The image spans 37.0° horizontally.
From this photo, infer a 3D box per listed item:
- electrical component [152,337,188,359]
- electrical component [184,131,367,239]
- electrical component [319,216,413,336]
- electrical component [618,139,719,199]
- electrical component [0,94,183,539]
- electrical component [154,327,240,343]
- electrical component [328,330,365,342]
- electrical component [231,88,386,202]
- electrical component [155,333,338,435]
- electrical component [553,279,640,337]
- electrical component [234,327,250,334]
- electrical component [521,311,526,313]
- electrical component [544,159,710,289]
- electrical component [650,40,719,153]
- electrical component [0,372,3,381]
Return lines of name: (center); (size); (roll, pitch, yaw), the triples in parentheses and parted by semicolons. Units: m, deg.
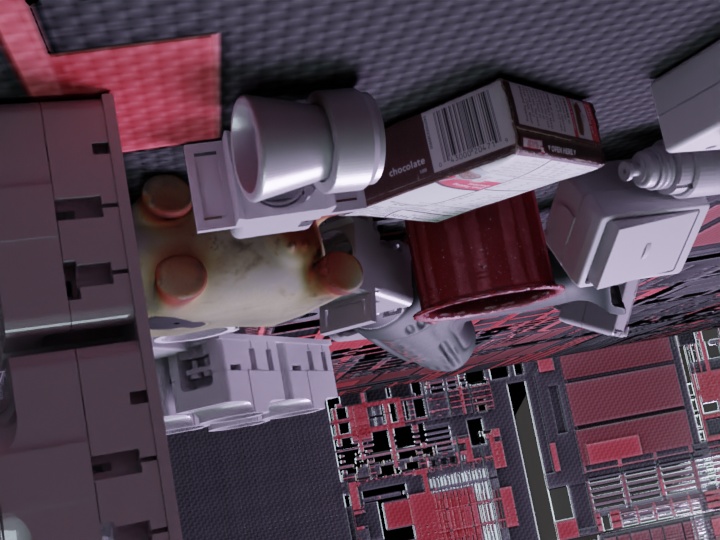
electrical component: (-0.189, 0.041, 0.778); (0.113, 0.057, 0.078); (-14, 170, 18)
electrical component: (-0.042, -0.041, 0.517); (0.081, 0.042, 0.064); (-8, 172, -13)
electrical component: (0.000, 0.000, 0.667); (0.042, 0.081, 0.064); (-17, 156, 39)
electrical component: (0.192, -0.063, 0.648); (0.078, 0.040, 0.040); (-7, 170, -21)
electrical component: (-0.124, 0.036, 0.440); (0.060, 0.186, 0.105); (-7, 170, -21)
electrical component: (-0.116, 0.016, 0.723); (0.089, 0.055, 0.050); (-4, 168, -35)
electrical component: (0.011, 0.028, 0.934); (0.059, 0.053, 0.095); (-2, 167, -41)
electrical component: (-0.022, -0.053, 0.455); (0.055, 0.045, 0.045); (-8, 170, -21)
electrical component: (-0.106, 0.095, 0.885); (0.105, 0.060, 0.186); (-15, 169, 23)
electrical component: (0.219, 0.008, 0.973); (0.061, 0.096, 0.062); (15, -179, 23)
electrical component: (-0.125, 0.050, 0.930); (0.066, 0.047, 0.077); (-17, 169, 32)
electrical component: (0.151, 0.012, 1.012); (0.066, 0.047, 0.077); (-18, 168, 38)
electrical component: (0.177, -0.030, 0.690); (0.096, 0.061, 0.061); (-7, 134, -19)
electrical component: (0.187, -0.069, 0.504); (0.047, 0.075, 0.083); (-6, 169, -24)
electrical component: (-0.228, 0.027, 0.553); (0.064, 0.099, 0.099); (-17, 170, 2)
